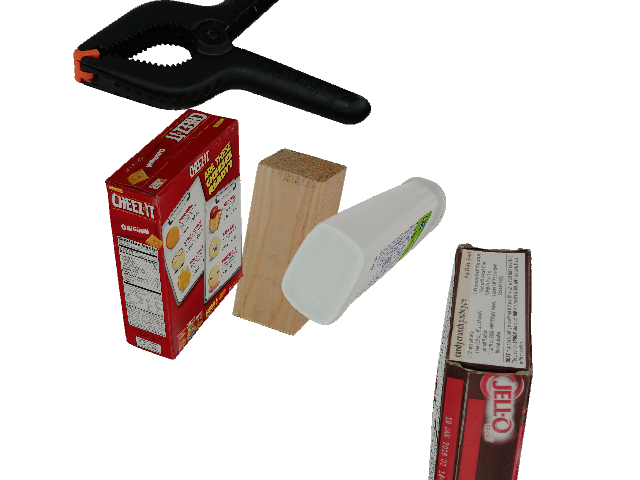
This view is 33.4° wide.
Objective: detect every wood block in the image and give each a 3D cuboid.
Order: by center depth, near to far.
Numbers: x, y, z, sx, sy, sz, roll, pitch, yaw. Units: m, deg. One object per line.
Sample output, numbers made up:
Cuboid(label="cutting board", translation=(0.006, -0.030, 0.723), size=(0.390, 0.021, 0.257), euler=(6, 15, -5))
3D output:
Cuboid(label="wood block", translation=(-0.040, 0.000, 1.348), size=(0.090, 0.206, 0.090), euler=(17, 22, 15))

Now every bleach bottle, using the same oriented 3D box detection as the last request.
Cuboid(label="bleach bottle", translation=(0.062, -0.004, 1.078), size=(0.068, 0.103, 0.250), euler=(38, 31, 14))

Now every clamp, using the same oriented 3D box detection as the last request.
Cuboid(label="clamp", translation=(-0.072, -0.134, 0.785), size=(0.209, 0.165, 0.036), euler=(-17, -28, -19))

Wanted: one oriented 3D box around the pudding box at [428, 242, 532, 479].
Cuboid(label="pudding box", translation=(0.071, 0.064, 0.470), size=(0.039, 0.090, 0.113), euler=(6, 26, 5))

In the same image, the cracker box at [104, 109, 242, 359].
Cuboid(label="cracker box", translation=(-0.151, -0.008, 1.140), size=(0.072, 0.214, 0.164), euler=(15, 39, 19))
